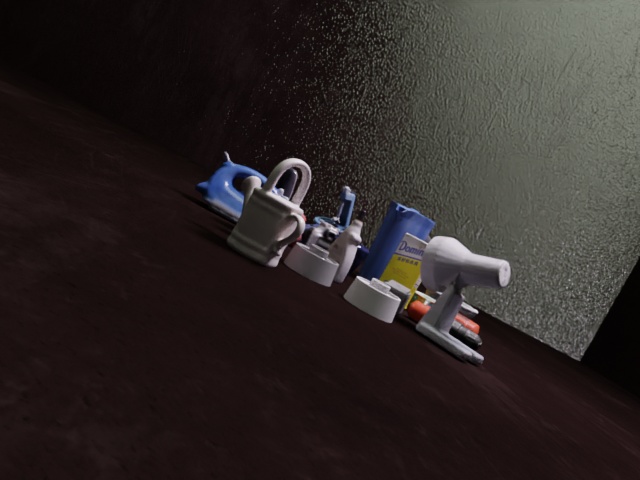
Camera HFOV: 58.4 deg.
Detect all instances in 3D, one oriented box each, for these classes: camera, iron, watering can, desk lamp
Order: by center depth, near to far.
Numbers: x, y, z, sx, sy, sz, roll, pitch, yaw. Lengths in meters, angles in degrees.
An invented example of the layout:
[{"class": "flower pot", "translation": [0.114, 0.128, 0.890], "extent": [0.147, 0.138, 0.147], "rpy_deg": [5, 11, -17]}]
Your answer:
[{"class": "watering can", "translation": [-0.086, -0.061, 1.027], "extent": [0.172, 0.194, 0.101], "rpy_deg": [29, 4, 19]}, {"class": "desk lamp", "translation": [0.286, 0.114, 1.190], "extent": [0.202, 0.213, 0.118], "rpy_deg": [31, 5, 42]}, {"class": "iron", "translation": [-0.165, -0.101, 1.405], "extent": [0.258, 0.141, 0.118], "rpy_deg": [28, 4, 0]}, {"class": "camera", "translation": [0.014, 0.006, 1.563], "extent": [0.143, 0.101, 0.136], "rpy_deg": [27, 4, -21]}]

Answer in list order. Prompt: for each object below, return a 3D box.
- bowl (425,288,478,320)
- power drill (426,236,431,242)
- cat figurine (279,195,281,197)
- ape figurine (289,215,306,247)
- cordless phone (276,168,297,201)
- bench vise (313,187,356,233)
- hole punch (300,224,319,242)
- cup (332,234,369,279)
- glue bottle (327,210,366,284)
[{"class": "bowl", "translation": [0.375, 0.203, 1.692], "extent": [0.167, 0.075, 0.167], "rpy_deg": [28, 4, -2]}, {"class": "power drill", "translation": [0.292, 0.074, 1.803], "extent": [0.075, 0.208, 0.230], "rpy_deg": [30, 4, 28]}, {"class": "cat figurine", "translation": [-0.117, -0.043, 1.149], "extent": [0.067, 0.118, 0.127], "rpy_deg": [27, 4, -15]}, {"class": "ape figurine", "translation": [-0.069, -0.031, 1.524], "extent": [0.076, 0.092, 0.078], "rpy_deg": [28, 4, 5]}, {"class": "cordless phone", "translation": [-0.136, -0.125, 1.592], "extent": [0.147, 0.185, 0.094], "rpy_deg": [31, 5, 37]}, {"class": "bench vise", "translation": [0.059, -0.058, 1.827], "extent": [0.121, 0.220, 0.208], "rpy_deg": [29, 4, 19]}, {"class": "hole punch", "translation": [-0.030, -0.021, 1.680], "extent": [0.101, 0.091, 0.108], "rpy_deg": [28, 4, -5]}, {"class": "cup", "translation": [0.055, 0.043, 1.403], "extent": [0.091, 0.095, 0.118], "rpy_deg": [31, 5, 40]}, {"class": "glue bottle", "translation": [0.061, 0.009, 1.301], "extent": [0.037, 0.173, 0.077], "rpy_deg": [25, 5, -37]}]
